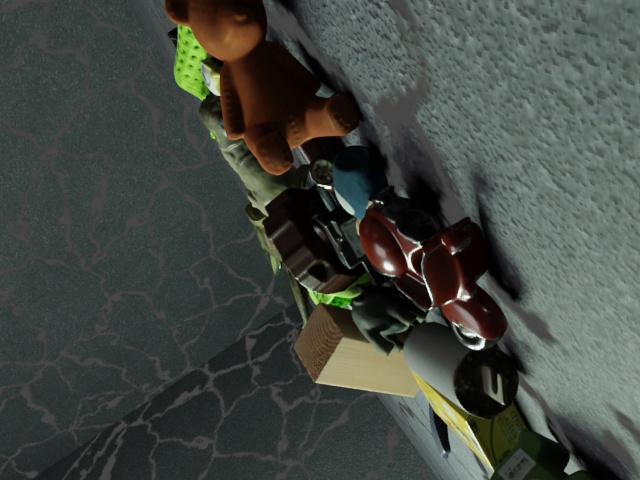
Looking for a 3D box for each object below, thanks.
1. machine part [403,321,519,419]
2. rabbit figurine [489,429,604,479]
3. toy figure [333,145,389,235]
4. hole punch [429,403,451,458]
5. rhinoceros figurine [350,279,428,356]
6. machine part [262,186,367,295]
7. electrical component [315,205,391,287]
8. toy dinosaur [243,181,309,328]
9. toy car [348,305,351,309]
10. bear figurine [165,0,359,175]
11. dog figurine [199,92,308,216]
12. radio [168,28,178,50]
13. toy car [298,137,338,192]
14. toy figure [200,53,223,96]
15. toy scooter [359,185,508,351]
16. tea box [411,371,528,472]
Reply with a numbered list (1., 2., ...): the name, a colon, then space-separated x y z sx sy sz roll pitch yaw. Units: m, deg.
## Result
1. machine part: 0.161 0.148 0.640 0.079 0.079 0.243 57 172 -6
2. rabbit figurine: 0.255 0.314 0.558 0.170 0.159 0.121 43 168 -24
3. toy figure: 0.057 -0.039 0.609 0.154 0.058 0.064 62 -151 -46
4. hole punch: 0.213 0.290 0.881 0.116 0.092 0.142 57 177 29
5. rhinoceros figurine: 0.091 0.105 0.785 0.112 0.073 0.190 34 -172 14
6. machine part: -0.002 -0.002 0.795 0.179 0.056 0.179 35 -149 -26
7. electrical component: 0.056 0.002 0.721 0.119 0.075 0.048 56 174 -20
8. toy dinosaur: -0.083 -0.033 1.048 0.198 0.105 0.471 85 171 -58
9. toy car: 0.100 0.146 1.103 0.073 0.056 0.202 59 172 -24
10. bear figurine: -0.062 -0.181 0.547 0.132 0.120 0.195 35 152 61
11. dog figurine: -0.111 -0.133 0.862 0.172 0.121 0.190 51 -174 34
12. radio: -0.193 -0.302 1.016 0.131 0.073 0.229 46 167 54
13. toy car: -0.027 -0.151 0.672 0.202 0.053 0.089 58 -168 -7
14. toy figure: -0.096 -0.211 0.772 0.180 0.089 0.082 47 157 11
15. toy scooter: 0.096 0.009 0.482 0.184 0.075 0.135 47 169 35
16. tea box: 0.199 0.219 0.726 0.098 0.068 0.170 60 173 -18
